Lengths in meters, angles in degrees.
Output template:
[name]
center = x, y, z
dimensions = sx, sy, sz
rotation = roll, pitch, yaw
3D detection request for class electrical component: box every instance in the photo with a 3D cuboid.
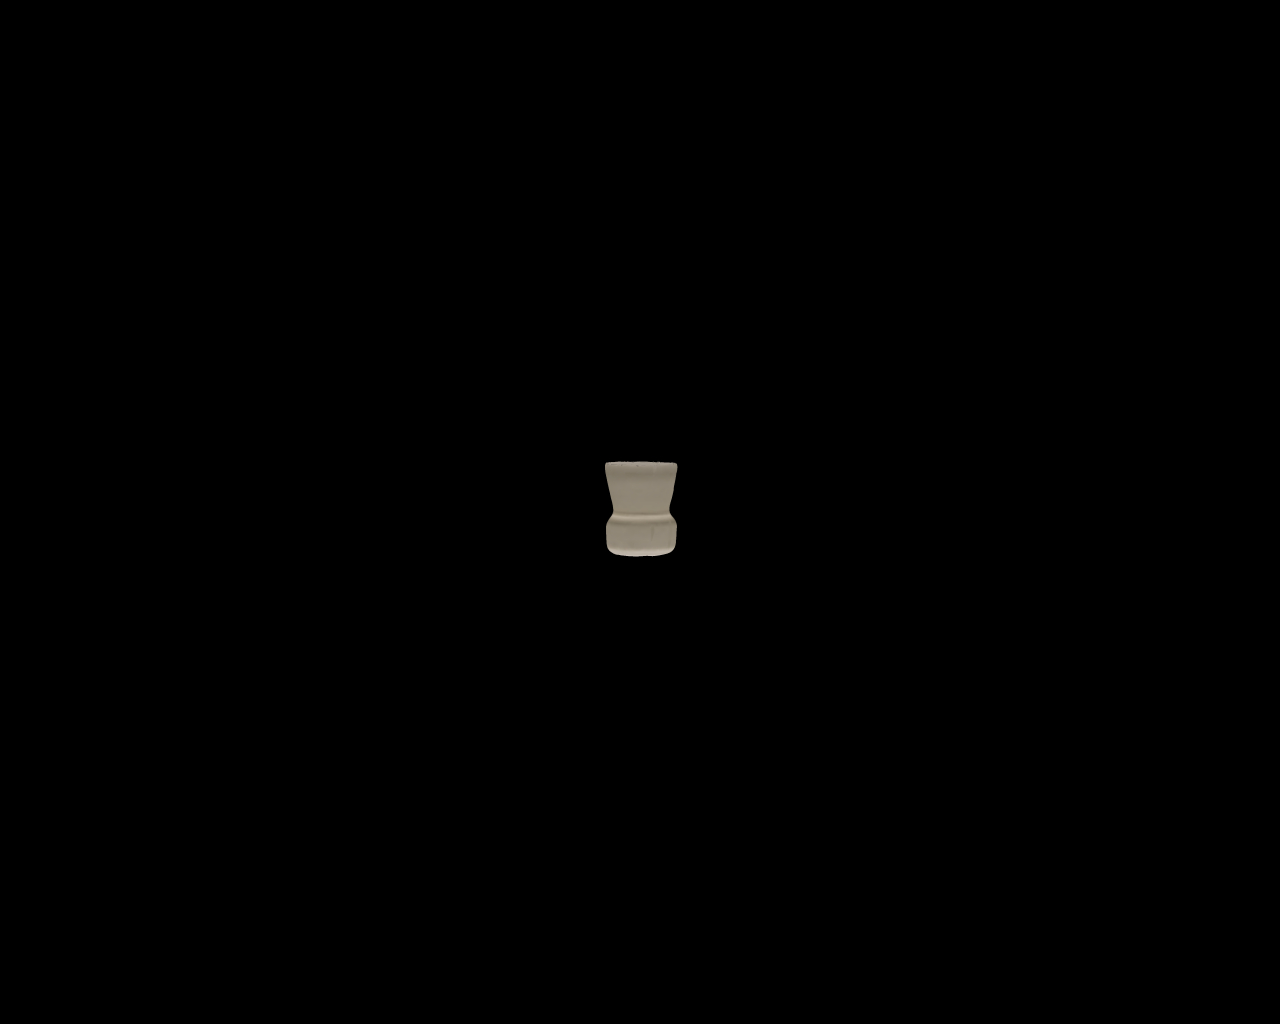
[electrical component]
center = 0.001, -0.003, 0.650
dimensions = 0.045, 0.055, 0.045
rotation = 0, 5, 0
